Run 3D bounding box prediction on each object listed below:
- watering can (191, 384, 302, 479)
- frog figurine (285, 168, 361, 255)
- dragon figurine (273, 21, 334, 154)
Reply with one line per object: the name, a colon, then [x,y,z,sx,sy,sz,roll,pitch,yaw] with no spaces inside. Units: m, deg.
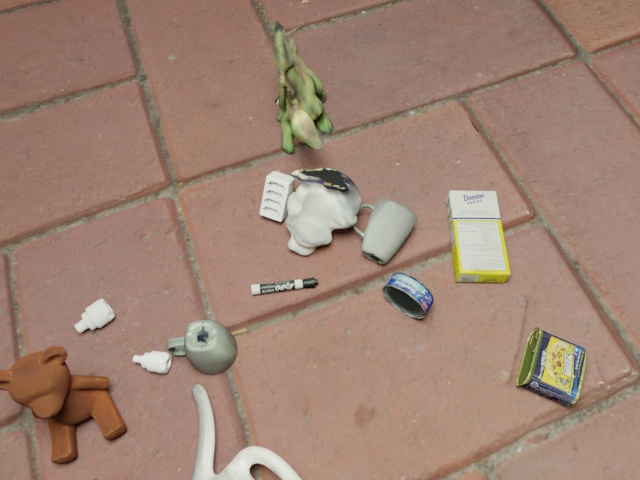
watering can: [-0.143,0.387,0.736,0.352,0.102,0.226,34,74,36]
frog figurine: [0.003,-0.048,0.956,0.137,0.156,0.125,12,25,9]
dragon figurine: [-0.050,-0.334,1.040,0.122,0.238,0.418,-13,65,0]
